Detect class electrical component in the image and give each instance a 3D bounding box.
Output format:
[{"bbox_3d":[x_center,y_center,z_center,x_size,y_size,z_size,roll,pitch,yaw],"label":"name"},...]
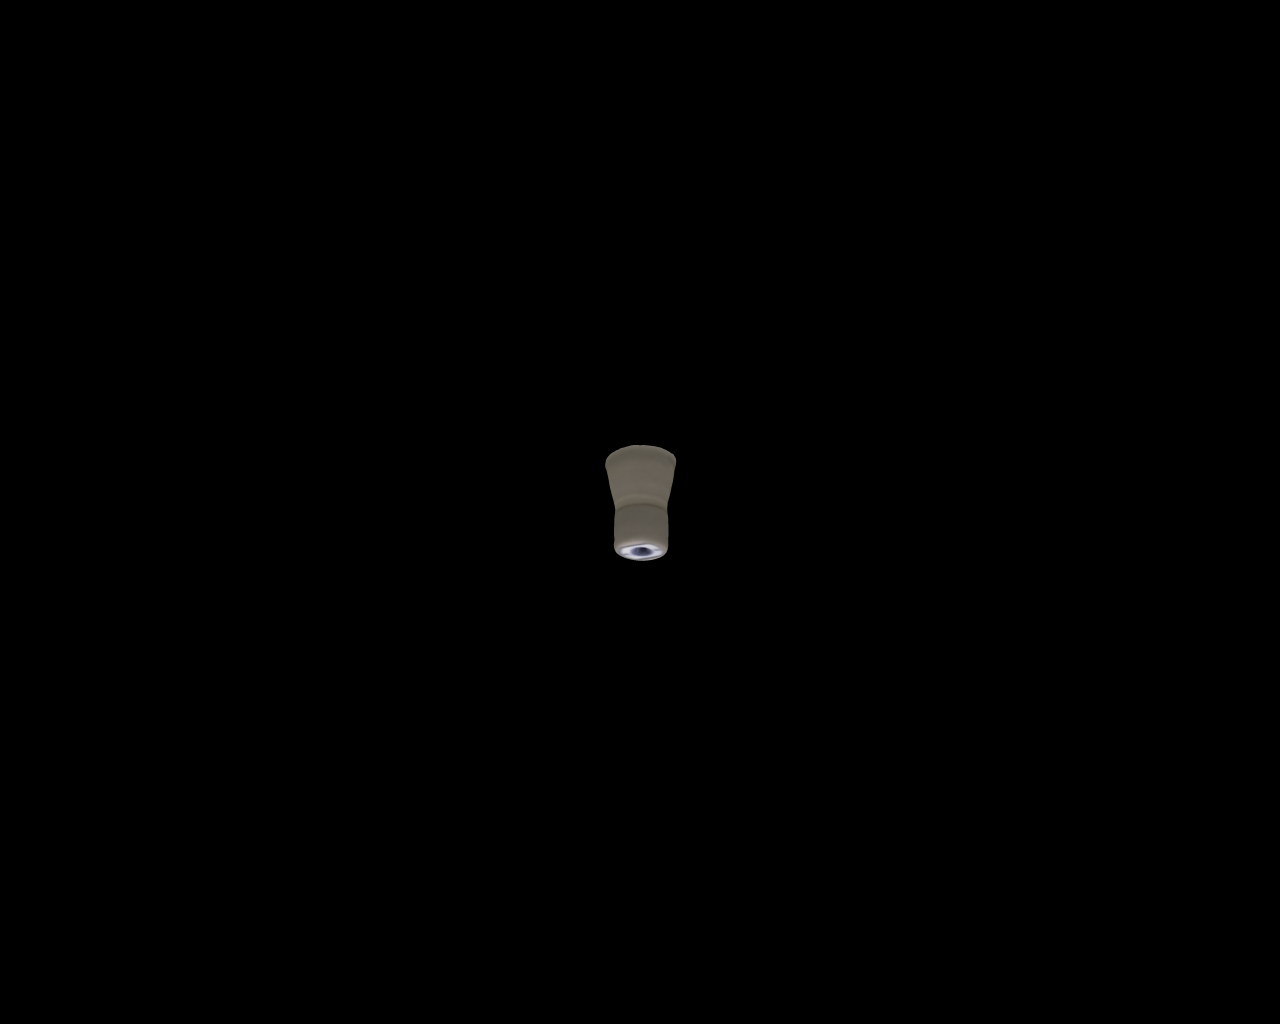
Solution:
[{"bbox_3d":[0.001,-0.003,0.650,0.044,0.065,0.044,0,-25,0],"label":"electrical component"}]
